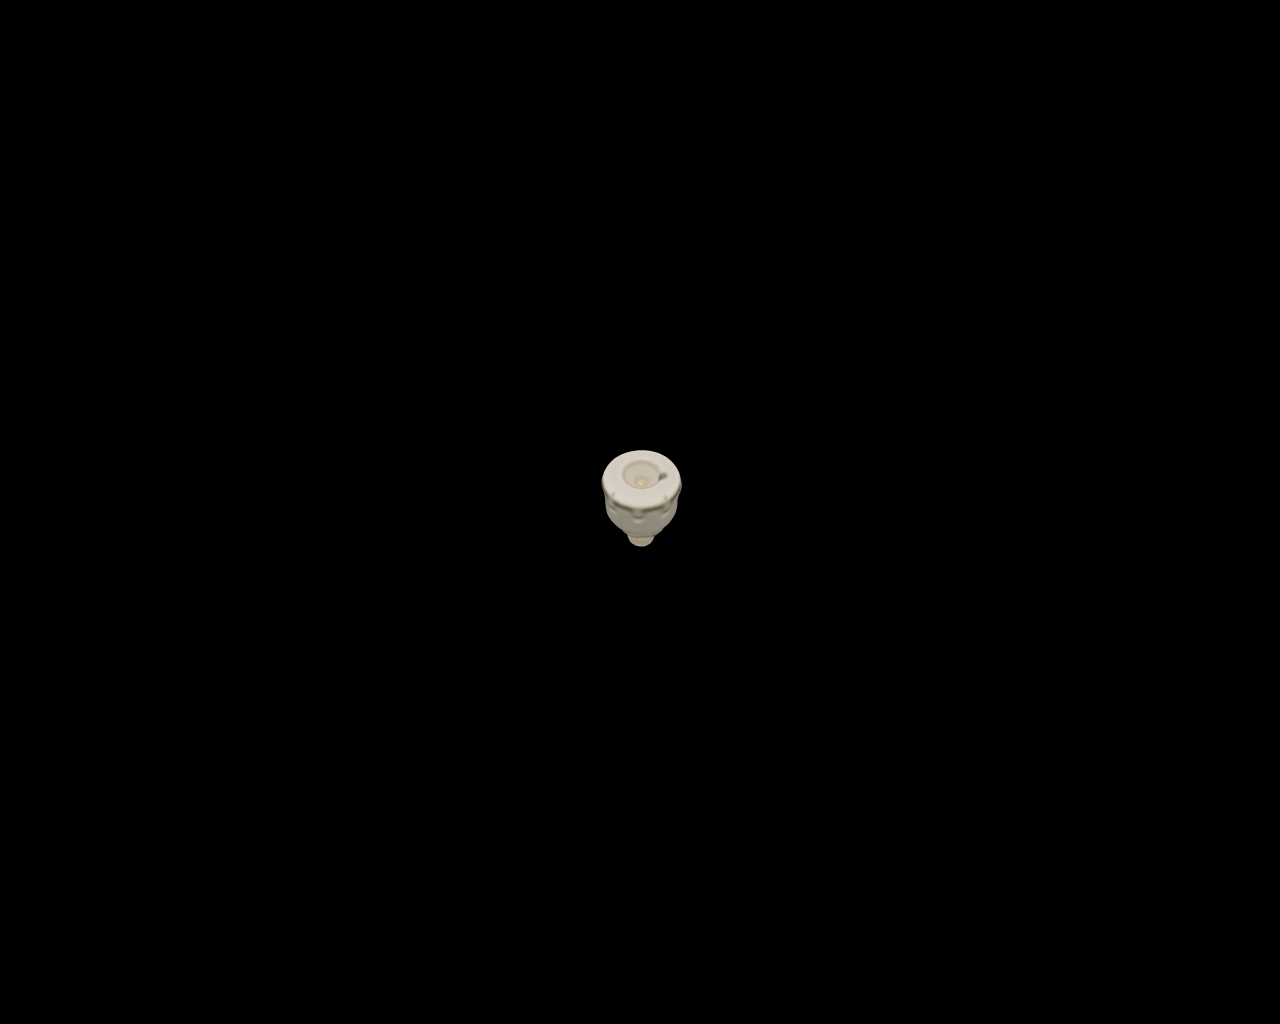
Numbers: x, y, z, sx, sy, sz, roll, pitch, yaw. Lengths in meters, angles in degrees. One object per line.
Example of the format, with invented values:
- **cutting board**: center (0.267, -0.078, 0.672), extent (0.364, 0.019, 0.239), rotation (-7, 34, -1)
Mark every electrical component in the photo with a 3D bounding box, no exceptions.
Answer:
- **electrical component**: center (0.001, -0.003, 0.650), extent (0.048, 0.048, 0.062), rotation (0, -41, 0)
